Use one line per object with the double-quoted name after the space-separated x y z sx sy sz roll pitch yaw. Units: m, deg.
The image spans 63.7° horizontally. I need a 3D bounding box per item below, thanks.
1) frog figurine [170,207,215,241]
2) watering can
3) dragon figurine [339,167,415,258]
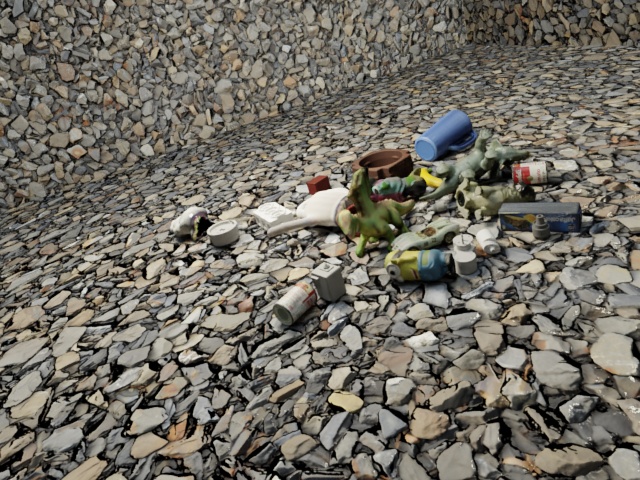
-0.501 -0.071 1.951 0.160 0.120 0.140 15 57 29 "frog figurine"
0.005 -0.086 1.708 0.225 0.102 0.353 9 35 39 "watering can"
0.167 -0.102 1.513 0.122 0.239 0.418 -4 30 35 "dragon figurine"
